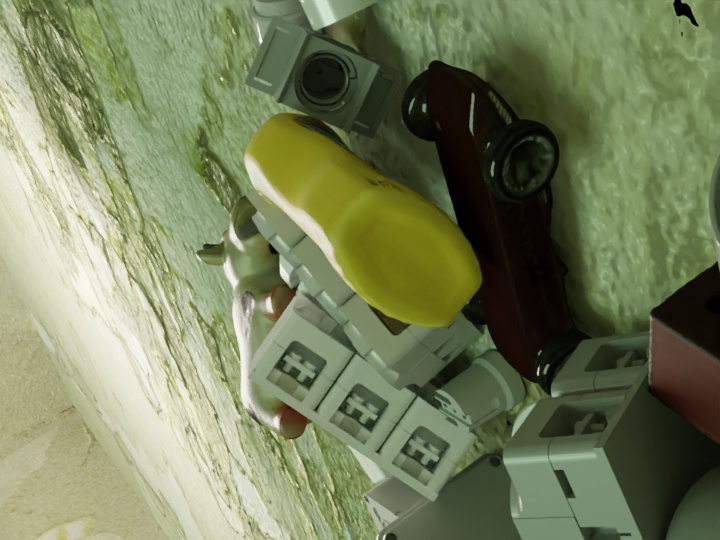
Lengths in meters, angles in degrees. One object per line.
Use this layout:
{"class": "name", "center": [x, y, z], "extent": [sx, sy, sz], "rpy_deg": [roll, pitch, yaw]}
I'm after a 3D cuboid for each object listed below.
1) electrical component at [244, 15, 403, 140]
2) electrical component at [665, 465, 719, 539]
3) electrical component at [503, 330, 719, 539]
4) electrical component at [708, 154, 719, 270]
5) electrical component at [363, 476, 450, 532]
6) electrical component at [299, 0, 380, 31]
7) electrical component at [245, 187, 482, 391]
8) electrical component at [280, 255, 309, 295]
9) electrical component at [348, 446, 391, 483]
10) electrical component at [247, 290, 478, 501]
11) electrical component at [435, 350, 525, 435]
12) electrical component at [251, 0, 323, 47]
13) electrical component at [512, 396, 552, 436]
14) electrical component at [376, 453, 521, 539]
{"class": "electrical component", "center": [-0.022, -0.112, 0.619], "extent": [0.081, 0.042, 0.063], "rpy_deg": [22, -166, -16]}
{"class": "electrical component", "center": [0.188, 0.134, 0.451], "extent": [0.108, 0.108, 0.060], "rpy_deg": [60, 153, -5]}
{"class": "electrical component", "center": [0.143, 0.134, 0.522], "extent": [0.060, 0.105, 0.186], "rpy_deg": [-13, 109, 40]}
{"class": "electrical component", "center": [0.159, -0.015, 0.329], "extent": [0.099, 0.099, 0.064], "rpy_deg": [38, 157, 42]}
{"class": "electrical component", "center": [0.061, 0.227, 0.914], "extent": [0.078, 0.057, 0.113], "rpy_deg": [18, 135, 59]}
{"class": "electrical component", "center": [-0.023, -0.174, 0.575], "extent": [0.043, 0.043, 0.081], "rpy_deg": [6, 124, 64]}
{"class": "electrical component", "center": [0.000, 0.000, 0.690], "extent": [0.150, 0.062, 0.089], "rpy_deg": [49, -177, 22]}
{"class": "electrical component", "center": [-0.027, -0.011, 0.787], "extent": [0.078, 0.058, 0.057], "rpy_deg": [50, 160, 21]}
{"class": "electrical component", "center": [0.007, 0.137, 0.922], "extent": [0.083, 0.047, 0.075], "rpy_deg": [55, 158, 7]}
{"class": "electrical component", "center": [0.003, 0.082, 0.748], "extent": [0.150, 0.061, 0.089], "rpy_deg": [34, -177, -5]}
{"class": "electrical component", "center": [0.077, 0.080, 0.696], "extent": [0.040, 0.046, 0.040], "rpy_deg": [46, 155, 29]}
{"class": "electrical component", "center": [-0.047, -0.160, 0.651], "extent": [0.040, 0.040, 0.078], "rpy_deg": [37, 150, 43]}
{"class": "electrical component", "center": [0.138, 0.138, 0.615], "extent": [0.052, 0.074, 0.138], "rpy_deg": [-23, 75, 37]}
{"class": "electrical component", "center": [0.073, 0.193, 0.766], "extent": [0.078, 0.113, 0.057], "rpy_deg": [52, 160, 16]}
